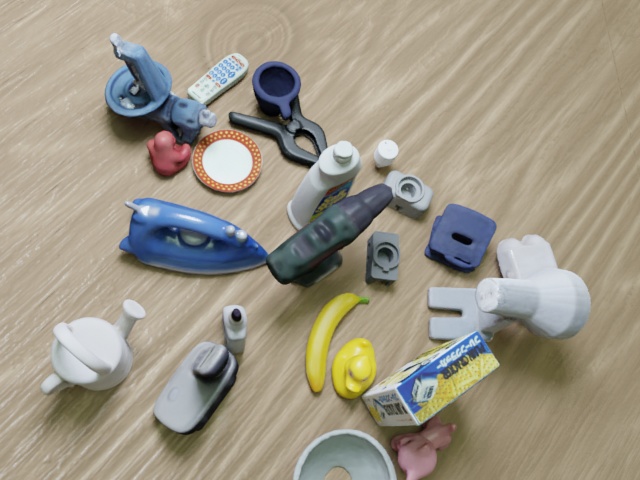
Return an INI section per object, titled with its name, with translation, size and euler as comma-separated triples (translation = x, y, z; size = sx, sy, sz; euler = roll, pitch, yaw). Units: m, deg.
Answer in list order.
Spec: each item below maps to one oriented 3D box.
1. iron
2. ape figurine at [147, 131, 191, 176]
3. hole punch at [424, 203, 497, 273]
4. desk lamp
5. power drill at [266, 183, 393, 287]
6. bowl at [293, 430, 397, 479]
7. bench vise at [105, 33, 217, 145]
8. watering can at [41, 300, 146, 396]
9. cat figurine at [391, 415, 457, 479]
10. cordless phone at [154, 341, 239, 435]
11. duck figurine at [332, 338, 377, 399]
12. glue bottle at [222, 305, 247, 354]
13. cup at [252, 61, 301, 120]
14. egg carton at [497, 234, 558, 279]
[iron]
translation = -0.204, -0.013, 0.968
size = 0.258, 0.141, 0.119
euler = 11, 70, -6
[ape figurine]
translation = -0.276, -0.163, 1.031
size = 0.078, 0.092, 0.076
euler = 25, 69, -1
[hole punch]
translation = 0.265, -0.002, 1.077
size = 0.108, 0.091, 0.101
euler = 23, 69, -2
[desk lamp]
translation = 0.316, 0.116, 0.982
size = 0.203, 0.213, 0.118
euler = 3, 71, -9
[power drill]
translation = 0.009, 0.003, 0.966
size = 0.230, 0.208, 0.075
euler = -35, 81, -19
[bowl]
translation = 0.034, 0.390, 0.914
size = 0.167, 0.074, 0.167
euler = 3, 71, -9
[bench vise]
translation = -0.280, -0.270, 0.997
size = 0.207, 0.219, 0.121
euler = 6, 71, -8
[watering can]
translation = -0.341, 0.161, 0.857
size = 0.101, 0.194, 0.173
euler = 24, 69, -1
[cat figurine]
translation = 0.171, 0.339, 0.933
size = 0.128, 0.117, 0.067
euler = -31, 80, -18
[cordless phone]
translation = -0.188, 0.220, 0.870
size = 0.094, 0.185, 0.148
euler = 31, 69, 1
[duck figurine]
translation = 0.064, 0.215, 0.971
size = 0.077, 0.086, 0.104
euler = 22, 69, -2
[glue bottle]
translation = -0.135, 0.134, 0.915
size = 0.037, 0.173, 0.078
euler = -6, 73, -12
[cup]
translation = -0.082, -0.269, 1.100
size = 0.092, 0.095, 0.117
euler = -16, 75, -15
[egg carton]
translation = 0.397, 0.065, 1.091
size = 0.107, 0.069, 0.150
euler = -9, 74, -13
